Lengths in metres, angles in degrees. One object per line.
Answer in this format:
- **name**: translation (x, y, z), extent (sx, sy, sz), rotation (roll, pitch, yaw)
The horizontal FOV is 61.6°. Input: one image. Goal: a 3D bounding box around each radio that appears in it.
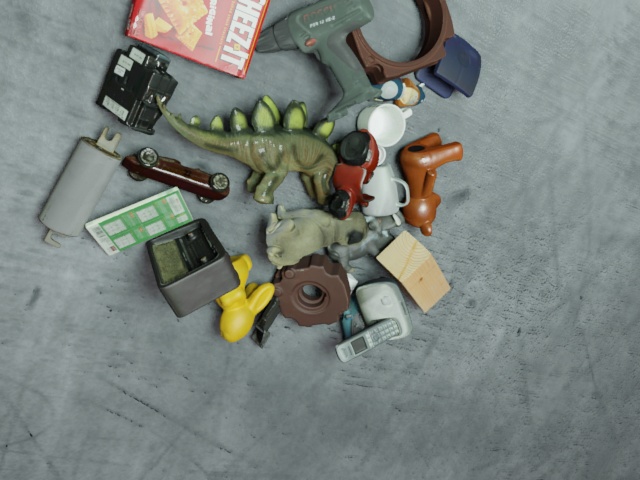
- **radio**: translation (-0.242, 0.043, 1.010), extent (0.131, 0.230, 0.073), rotation (-27, 120, -12)

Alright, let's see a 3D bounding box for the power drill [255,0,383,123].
- **power drill**: translation (0.008, -0.321, 0.972), extent (0.232, 0.086, 0.207), rotation (-21, 92, 26)

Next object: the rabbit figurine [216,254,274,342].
- **rabbit figurine**: translation (-0.184, 0.124, 1.130), extent (0.162, 0.122, 0.173), rotation (-17, 97, -38)

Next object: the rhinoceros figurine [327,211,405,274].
- **rhinoceros figurine**: translation (0.104, -0.006, 1.209), extent (0.190, 0.073, 0.112), rotation (-28, 118, -7)

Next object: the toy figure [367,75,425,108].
- **toy figure**: translation (0.158, -0.310, 1.117), extent (0.154, 0.058, 0.064), rotation (12, 151, -24)

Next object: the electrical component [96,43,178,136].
- **electrical component**: translation (-0.310, -0.263, 0.919), extent (0.134, 0.115, 0.058), rotation (-60, 154, 13)

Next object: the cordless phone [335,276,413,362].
- **cordless phone**: translation (0.100, 0.173, 1.174), extent (0.184, 0.089, 0.146), rotation (-27, 110, -15)

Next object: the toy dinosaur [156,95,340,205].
- **toy dinosaur**: translation (-0.088, -0.173, 1.033), extent (0.471, 0.105, 0.198), rotation (-1, 108, -37)

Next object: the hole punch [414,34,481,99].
- **hole punch**: translation (0.278, -0.365, 1.123), extent (0.142, 0.092, 0.115), rotation (24, 97, -24)

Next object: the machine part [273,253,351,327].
- **machine part**: translation (-0.017, 0.114, 1.186), extent (0.179, 0.056, 0.179), rotation (3, 120, 6)

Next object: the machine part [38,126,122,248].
- **machine part**: translation (-0.432, -0.095, 0.967), extent (0.079, 0.079, 0.243), rotation (29, 100, -28)

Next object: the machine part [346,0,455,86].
- **machine part**: translation (0.140, -0.414, 1.020), extent (0.201, 0.087, 0.201), rotation (-23, 101, -11)

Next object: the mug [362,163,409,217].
- **mug**: translation (0.138, -0.112, 1.163), extent (0.081, 0.110, 0.107), rotation (-35, 124, -49)

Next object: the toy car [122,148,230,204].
- **toy car**: translation (-0.267, -0.123, 1.015), extent (0.202, 0.089, 0.053), rotation (19, 70, -24)

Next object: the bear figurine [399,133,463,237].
- **bear figurine**: translation (0.241, -0.119, 1.191), extent (0.132, 0.120, 0.195), rotation (-23, 119, -15)

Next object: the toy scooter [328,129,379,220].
- **toy scooter**: translation (0.078, -0.124, 1.082), extent (0.135, 0.075, 0.183), rotation (14, 93, -60)

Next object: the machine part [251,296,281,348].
- **machine part**: translation (-0.120, 0.183, 1.179), extent (0.039, 0.084, 0.138), rotation (23, 138, -1)

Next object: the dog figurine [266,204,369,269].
- **dog figurine**: translation (-0.002, -0.007, 1.088), extent (0.191, 0.172, 0.121), rotation (-1, 125, 13)

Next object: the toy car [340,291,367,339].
- **toy car**: translation (0.106, 0.205, 1.281), extent (0.109, 0.103, 0.161), rotation (-10, 112, -16)
